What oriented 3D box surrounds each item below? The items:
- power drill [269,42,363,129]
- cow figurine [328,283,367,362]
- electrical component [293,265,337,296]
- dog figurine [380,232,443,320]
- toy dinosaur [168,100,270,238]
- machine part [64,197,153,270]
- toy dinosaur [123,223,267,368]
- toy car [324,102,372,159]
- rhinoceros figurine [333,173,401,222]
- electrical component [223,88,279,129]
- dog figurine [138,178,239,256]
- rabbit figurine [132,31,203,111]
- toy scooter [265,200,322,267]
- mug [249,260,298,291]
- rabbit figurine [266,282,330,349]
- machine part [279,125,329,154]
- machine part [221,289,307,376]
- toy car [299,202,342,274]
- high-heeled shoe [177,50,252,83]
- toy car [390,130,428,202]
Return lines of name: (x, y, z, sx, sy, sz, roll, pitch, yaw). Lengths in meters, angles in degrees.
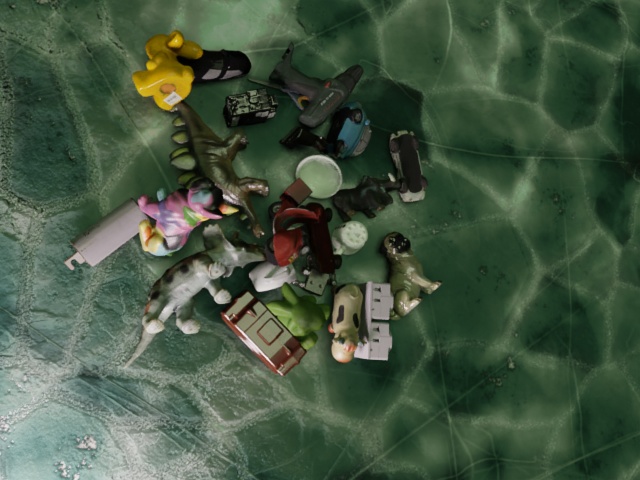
power drill: (-0.017, -0.425, 1.421, 0.207, 0.086, 0.232, 36, 77, -19)
cow figurine: (0.068, 0.203, 1.328, 0.085, 0.127, 0.195, 9, 76, -10)
electrical component: (-0.008, 0.099, 1.367, 0.102, 0.045, 0.078, 29, 73, -9)
dog figurine: (0.199, 0.092, 1.406, 0.172, 0.121, 0.190, -38, 78, -20)
toy dinosaur: (-0.265, -0.200, 1.321, 0.198, 0.105, 0.471, -26, 77, -13)
machine part: (-0.483, -0.020, 1.246, 0.243, 0.079, 0.079, -39, 92, -17)
toy dinosaur: (-0.313, 0.107, 1.245, 0.405, 0.192, 0.131, -35, 125, -4)
toy car: (0.083, -0.277, 1.426, 0.103, 0.109, 0.161, 24, 84, -28)
rhinoceros figurine: (0.126, -0.116, 1.429, 0.190, 0.073, 0.112, -17, 75, -14)
electrical component: (-0.174, -0.333, 1.359, 0.134, 0.115, 0.058, -14, 89, -17)
dog figurine: (-0.296, -0.048, 1.215, 0.219, 0.108, 0.191, 6, 104, 22)
rabbit figurine: (-0.365, -0.423, 1.264, 0.121, 0.162, 0.173, 21, 42, -52)
toy scooter: (-0.059, -0.023, 1.282, 0.135, 0.075, 0.184, -9, 57, 14)
mug: (-0.116, 0.086, 1.314, 0.107, 0.110, 0.080, -26, 109, -7)
rabbit figurine: (-0.041, 0.170, 1.281, 0.159, 0.170, 0.121, 40, 73, -6)
machine part: (-0.038, -0.258, 1.384, 0.084, 0.139, 0.039, -41, 134, -21)
machine part: (-0.134, 0.213, 1.234, 0.087, 0.201, 0.201, -44, 94, -13)
toy car: (-0.003, -0.004, 1.362, 0.089, 0.053, 0.202, 3, 62, -30)
high-heeled shoe: (-0.305, -0.435, 1.384, 0.249, 0.145, 0.086, -11, 85, 12)
toy car: (0.242, -0.204, 1.478, 0.073, 0.056, 0.201, -9, 82, -10)
